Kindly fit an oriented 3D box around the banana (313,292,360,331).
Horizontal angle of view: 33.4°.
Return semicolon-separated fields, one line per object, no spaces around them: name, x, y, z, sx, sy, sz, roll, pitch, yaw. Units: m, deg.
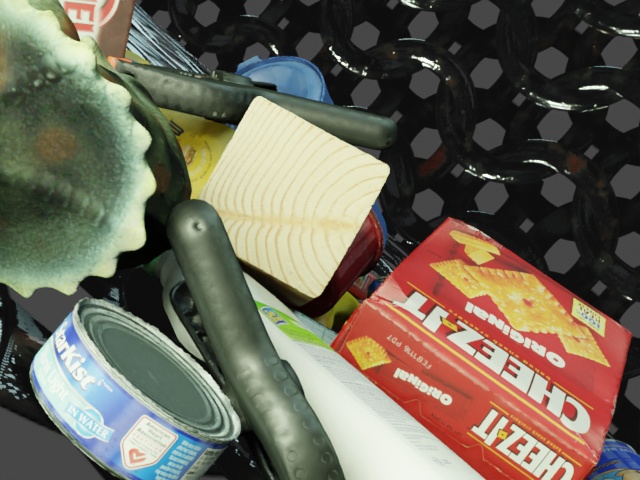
banana;0.012;0.066;0.965;0.070;0.037;0.197;43;6;20

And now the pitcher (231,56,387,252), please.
pitcher;-0.019;-0.070;1.110;0.145;0.149;0.242;13;-29;33

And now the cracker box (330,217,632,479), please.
cracker box;0.113;0.074;0.707;0.164;0.072;0.213;34;24;9

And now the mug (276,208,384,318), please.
mug;-0.006;0.001;0.861;0.093;0.117;0.081;16;35;21

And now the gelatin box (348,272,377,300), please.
gelatin box;0.001;0.028;1.054;0.073;0.030;0.089;36;-18;-27

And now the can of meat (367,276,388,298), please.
can of meat;0.089;0.077;0.967;0.102;0.057;0.084;2;35;2

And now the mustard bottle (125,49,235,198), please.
mustard bottle;-0.151;-0.091;0.817;0.191;0.096;0.058;39;-20;-10

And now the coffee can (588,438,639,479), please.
coffee can;0.264;0.248;0.901;0.102;0.103;0.140;38;7;-26

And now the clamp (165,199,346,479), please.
clamp;-0.031;0.070;0.504;0.120;0.039;0.171;116;-50;-78

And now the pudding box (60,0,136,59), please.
pudding box;-0.182;-0.137;0.743;0.090;0.113;0.039;9;13;-18

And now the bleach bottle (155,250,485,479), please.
bleach bottle;-0.007;0.085;0.591;0.251;0.068;0.102;42;4;34

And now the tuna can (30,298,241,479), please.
tuna can;-0.076;0.064;0.438;0.086;0.034;0.086;40;6;-5

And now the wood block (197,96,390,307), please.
wood block;-0.025;-0.016;0.709;0.091;0.090;0.206;29;-6;-1

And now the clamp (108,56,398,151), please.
clamp;-0.056;-0.099;0.766;0.165;0.036;0.209;21;13;41
